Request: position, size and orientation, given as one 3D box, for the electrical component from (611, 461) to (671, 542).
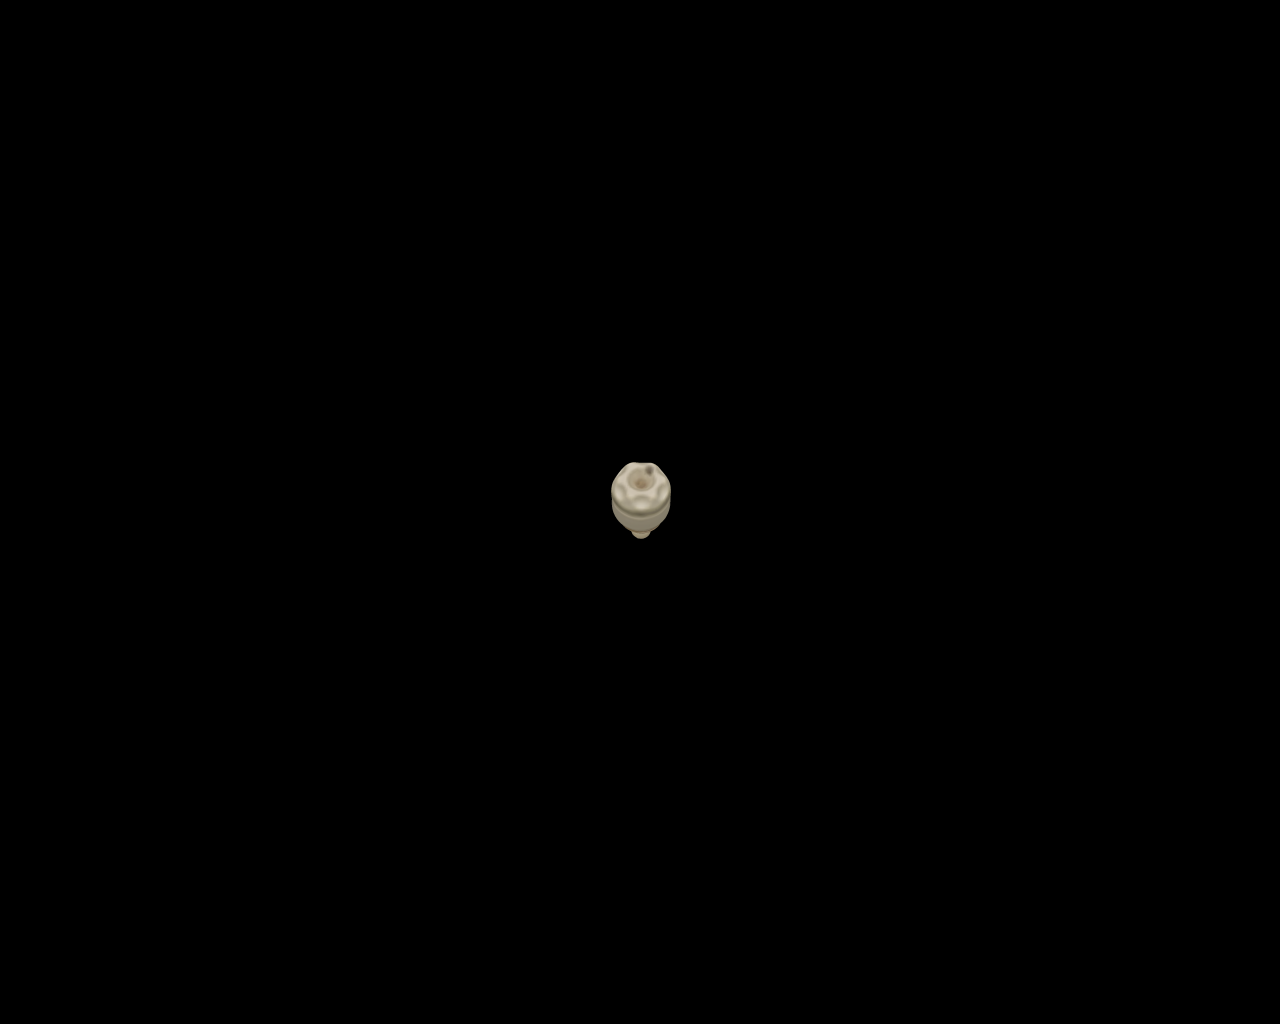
[{"bbox_3d":[0.001,-0.003,0.650,0.035,0.035,0.061,0,-33,0],"label":"electrical component"}]
